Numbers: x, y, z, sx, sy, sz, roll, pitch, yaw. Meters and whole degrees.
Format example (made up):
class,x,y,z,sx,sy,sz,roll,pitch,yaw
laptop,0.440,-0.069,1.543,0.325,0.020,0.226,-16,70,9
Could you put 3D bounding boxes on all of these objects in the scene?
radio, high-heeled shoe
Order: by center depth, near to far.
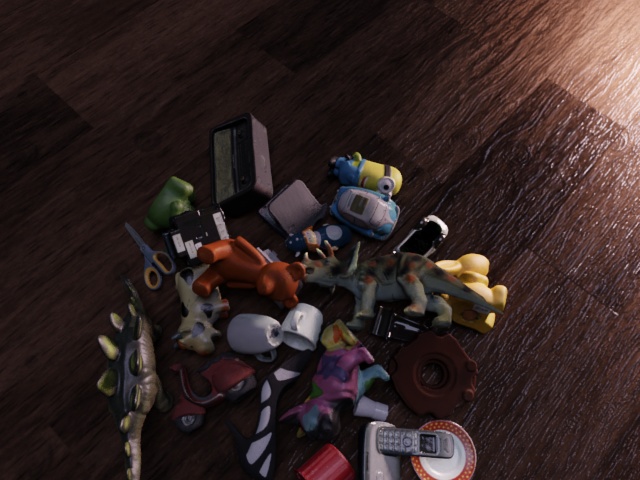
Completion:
class,x,y,z,sx,sy,sz,roll,pitch,yaw
high-heeled shoe,-0.069,0.339,1.050,0.249,0.086,0.145,-41,79,-19
radio,-0.189,-0.180,1.274,0.131,0.073,0.229,-20,62,24

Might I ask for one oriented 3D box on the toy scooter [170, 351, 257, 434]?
class,x,y,z,sx,sy,sz,roll,pitch,yaw
toy scooter,-0.225,0.282,1.069,0.184,0.075,0.135,-31,69,-13

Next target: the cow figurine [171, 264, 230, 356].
class,x,y,z,sx,sy,sz,roll,pitch,yaw
cow figurine,-0.258,0.148,1.129,0.127,0.085,0.195,-13,67,-16

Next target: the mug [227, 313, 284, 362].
class,x,y,z,sx,sy,sz,roll,pitch,yaw
mug,-0.122,0.202,1.089,0.081,0.107,0.109,-31,105,-43

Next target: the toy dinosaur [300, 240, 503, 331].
class,x,y,z,sx,sy,sz,roll,pitch,yaw
toy dinosaur,0.160,0.084,1.125,0.405,0.131,0.192,-2,65,10

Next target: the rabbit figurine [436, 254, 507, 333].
class,x,y,z,sx,sy,sz,roll,pitch,yaw
rabbit figurine,0.323,0.100,1.187,0.163,0.121,0.173,11,49,12

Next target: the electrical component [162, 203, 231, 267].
class,x,y,z,sx,sy,sz,roll,pitch,yaw
electrical component,-0.263,-0.009,1.147,0.134,0.058,0.114,-19,98,-24

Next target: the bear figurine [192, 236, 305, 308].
class,x,y,z,sx,sy,sz,roll,pitch,yaw
bear figurine,-0.139,0.076,1.079,0.196,0.120,0.132,27,30,16

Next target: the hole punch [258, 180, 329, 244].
class,x,y,z,sx,sy,sz,roll,pitch,yaw
hole punch,-0.068,-0.065,1.255,0.142,0.092,0.115,-45,107,-22

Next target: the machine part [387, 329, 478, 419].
class,x,y,z,sx,sy,sz,roll,pitch,yaw
machine part,0.227,0.270,1.086,0.179,0.056,0.179,0,79,1

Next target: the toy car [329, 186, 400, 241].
class,x,y,z,sx,sy,sz,roll,pitch,yaw
toy car,0.101,-0.072,1.238,0.162,0.103,0.109,26,85,10

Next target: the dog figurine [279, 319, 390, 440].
class,x,y,z,sx,sy,sz,roll,pitch,yaw
dog figurine,0.011,0.284,1.057,0.219,0.108,0.192,-39,41,-6

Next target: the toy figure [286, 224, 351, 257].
class,x,y,z,sx,sy,sz,roll,pitch,yaw
toy figure,-0.004,-0.004,1.214,0.154,0.057,0.064,-8,38,-31

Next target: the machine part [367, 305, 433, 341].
class,x,y,z,sx,sy,sz,roll,pitch,yaw
machine part,0.178,0.190,1.159,0.139,0.039,0.084,19,59,8

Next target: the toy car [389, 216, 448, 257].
class,x,y,z,sx,sy,sz,roll,pitch,yaw
toy car,0.217,0.023,1.235,0.073,0.056,0.202,42,70,10

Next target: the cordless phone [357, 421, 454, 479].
class,x,y,z,sx,sy,sz,roll,pitch,yaw
cordless phone,0.160,0.421,1.007,0.184,0.088,0.146,3,63,1

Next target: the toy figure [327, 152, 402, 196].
class,x,y,z,sx,sy,sz,roll,pitch,yaw
toy figure,0.110,-0.160,1.307,0.180,0.082,0.089,21,66,10

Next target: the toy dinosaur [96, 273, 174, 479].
class,x,y,z,sx,sy,sz,roll,pitch,yaw
toy dinosaur,-0.351,0.265,1.001,0.105,0.198,0.471,-14,63,-6

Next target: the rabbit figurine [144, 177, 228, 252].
class,x,y,z,sx,sy,sz,roll,pitch,yaw
rabbit figurine,-0.296,-0.037,1.206,0.170,0.121,0.159,33,69,-4
